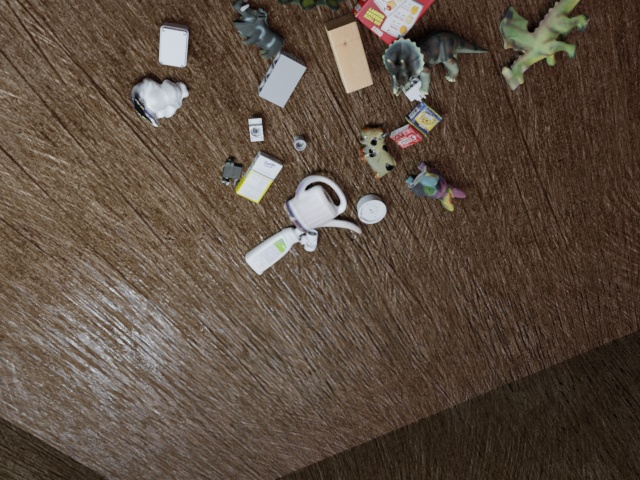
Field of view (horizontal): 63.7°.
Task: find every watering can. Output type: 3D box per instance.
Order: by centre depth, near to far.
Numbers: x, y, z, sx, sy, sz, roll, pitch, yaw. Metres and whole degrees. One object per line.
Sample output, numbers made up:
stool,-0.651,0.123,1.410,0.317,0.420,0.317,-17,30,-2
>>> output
watering can,0.006,-0.097,1.927,0.223,0.106,0.341,-27,129,11

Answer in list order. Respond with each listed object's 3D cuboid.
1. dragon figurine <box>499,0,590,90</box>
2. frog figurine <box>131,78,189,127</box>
dragon figurine,0.699,-0.680,1.639,0.243,0.124,0.402,8,116,-6
frog figurine,-0.495,-0.444,1.591,0.161,0.123,0.135,-49,119,-19
